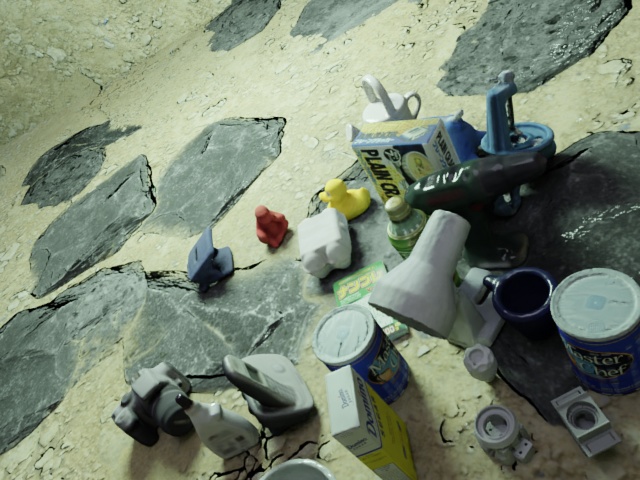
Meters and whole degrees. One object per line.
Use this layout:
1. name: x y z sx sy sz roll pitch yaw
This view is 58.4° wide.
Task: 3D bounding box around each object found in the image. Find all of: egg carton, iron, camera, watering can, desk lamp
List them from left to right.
1. camera: -0.297 0.307 1.043 0.143 0.101 0.136 -48 40 -15
2. egg carton: 0.011 0.004 1.151 0.107 0.070 0.150 -25 40 13
3. watering can: 0.137 -0.266 1.233 0.100 0.195 0.173 22 65 47
4. iron: 0.197 -0.186 1.150 0.257 0.142 0.119 -5 48 33
5. desk lamp: 0.184 0.072 0.838 0.117 0.214 0.203 17 61 45

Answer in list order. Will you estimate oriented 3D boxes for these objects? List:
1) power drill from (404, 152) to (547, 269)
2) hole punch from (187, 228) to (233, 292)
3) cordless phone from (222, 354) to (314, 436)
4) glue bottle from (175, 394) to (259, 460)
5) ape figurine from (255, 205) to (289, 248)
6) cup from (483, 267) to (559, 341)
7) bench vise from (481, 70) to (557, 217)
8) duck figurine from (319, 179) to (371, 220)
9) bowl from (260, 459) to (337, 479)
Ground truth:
1. power drill: 0.259 -0.046 0.907 0.228 0.209 0.076 -5 48 33
2. hole punch: -0.260 0.043 1.294 0.101 0.091 0.108 -30 39 8
3. cordless phone: -0.101 0.217 0.922 0.094 0.186 0.147 -40 39 -5
4. glue bottle: -0.172 0.289 0.910 0.078 0.174 0.037 -28 39 10
5. ape figurine: -0.115 -0.039 1.270 0.078 0.092 0.076 -32 39 4
6. cup: 0.293 0.097 0.827 0.092 0.095 0.117 -49 40 -15
7. bench vise: 0.317 -0.158 0.969 0.121 0.220 0.208 6 55 40
8. duck figurine: 0.049 -0.094 1.210 0.104 0.086 0.077 -18 42 21
9. bowl: -0.026 0.392 0.777 0.167 0.075 0.167 -20 41 19
